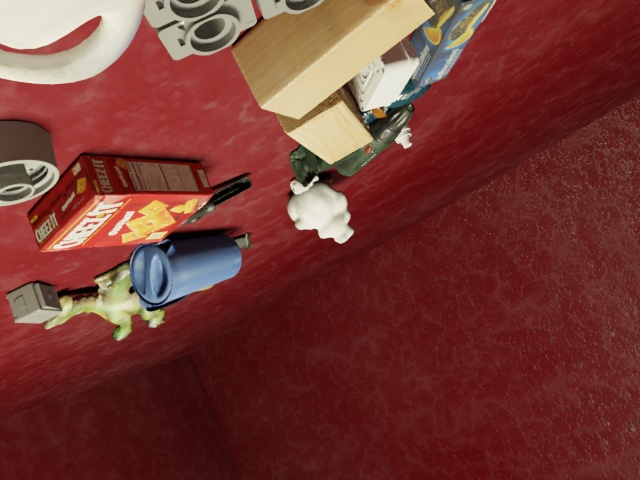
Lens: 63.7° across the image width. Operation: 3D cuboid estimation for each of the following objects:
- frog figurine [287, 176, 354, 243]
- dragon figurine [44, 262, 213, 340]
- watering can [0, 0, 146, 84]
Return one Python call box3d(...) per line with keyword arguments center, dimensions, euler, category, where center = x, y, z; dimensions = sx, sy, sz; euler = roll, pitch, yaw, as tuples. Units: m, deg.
box3d(center=(0.004, -0.061, 1.203), dimensions=(0.137, 0.161, 0.121), euler=(-27, 167, 1), category="frog figurine")
box3d(center=(-0.431, 0.121, 1.220), dimensions=(0.414, 0.124, 0.237), euler=(-22, 159, -29), category="dragon figurine")
box3d(center=(-0.194, -0.205, 0.264), dimensions=(0.224, 0.105, 0.343), euler=(-28, 159, 4), category="watering can")
